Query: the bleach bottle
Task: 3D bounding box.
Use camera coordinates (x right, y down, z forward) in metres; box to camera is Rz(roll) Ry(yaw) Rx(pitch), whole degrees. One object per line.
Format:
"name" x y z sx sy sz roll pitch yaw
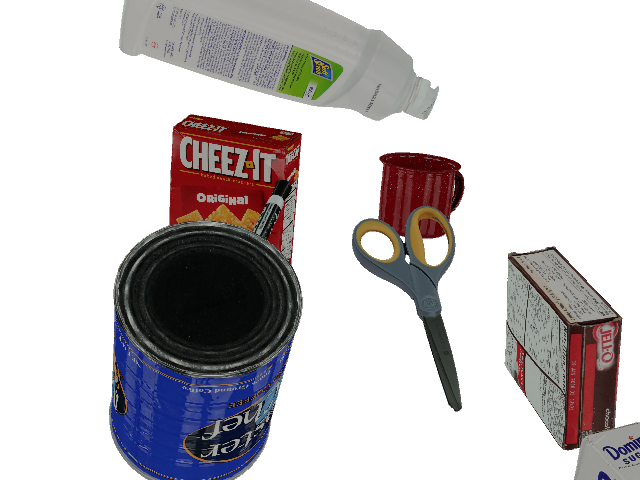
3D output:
"bleach bottle" -0.030 -0.151 0.848 0.250 0.068 0.103 21 -30 -4

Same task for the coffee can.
"coffee can" -0.071 0.071 0.628 0.102 0.103 0.140 0 -37 -12

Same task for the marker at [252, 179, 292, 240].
"marker" -0.056 -0.021 1.116 0.020 0.020 0.121 0 44 24

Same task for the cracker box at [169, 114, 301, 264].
"cracker box" -0.119 -0.049 1.450 0.164 0.214 0.072 11 25 13

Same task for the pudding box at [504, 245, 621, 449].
"pudding box" 0.154 0.066 0.687 0.039 0.090 0.113 -6 23 -10

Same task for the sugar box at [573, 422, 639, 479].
"sugar box" 0.180 0.175 0.501 0.048 0.093 0.176 -9 28 -21

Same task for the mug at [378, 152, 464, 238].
"mug" 0.119 -0.053 1.230 0.117 0.081 0.093 -9 21 -38

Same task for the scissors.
"scissors" 0.068 0.046 0.856 0.096 0.201 0.016 6 -42 3
